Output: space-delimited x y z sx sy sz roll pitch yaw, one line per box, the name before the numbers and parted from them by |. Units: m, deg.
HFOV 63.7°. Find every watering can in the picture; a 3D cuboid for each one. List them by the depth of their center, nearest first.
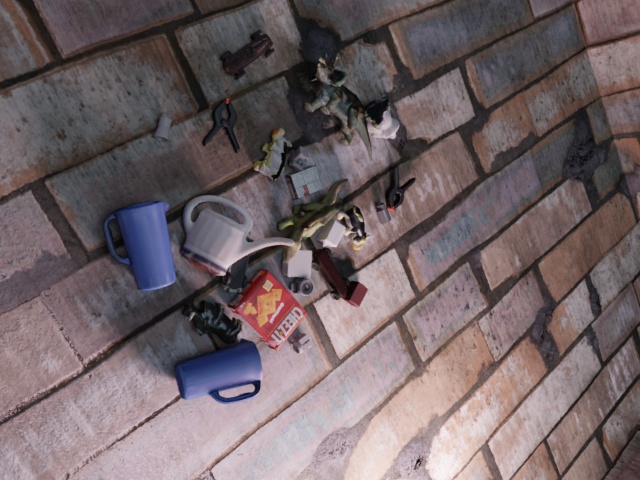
watering can | -0.269 0.007 1.542 0.348 0.103 0.226 27 83 4

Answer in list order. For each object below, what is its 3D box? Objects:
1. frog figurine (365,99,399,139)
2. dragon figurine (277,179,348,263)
frog figurine | 0.228 -0.443 1.913 0.158 0.122 0.139 26 64 -65
dragon figurine | 0.005 -0.085 1.682 0.121 0.242 0.415 48 69 -18
